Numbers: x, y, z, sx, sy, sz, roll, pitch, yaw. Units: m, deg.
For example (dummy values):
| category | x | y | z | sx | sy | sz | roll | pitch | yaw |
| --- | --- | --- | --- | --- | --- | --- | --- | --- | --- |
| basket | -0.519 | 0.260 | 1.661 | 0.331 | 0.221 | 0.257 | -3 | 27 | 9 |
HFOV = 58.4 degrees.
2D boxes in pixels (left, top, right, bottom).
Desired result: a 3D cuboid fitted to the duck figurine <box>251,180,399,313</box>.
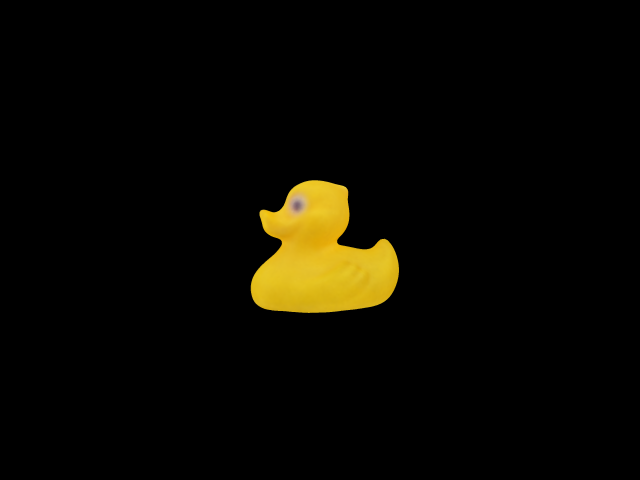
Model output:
| category | x | y | z | sx | sy | sz | roll | pitch | yaw |
| --- | --- | --- | --- | --- | --- | --- | --- | --- | --- |
| duck figurine | 0.004 | 0.001 | 0.400 | 0.104 | 0.086 | 0.077 | -1 | 7 | -9 |
